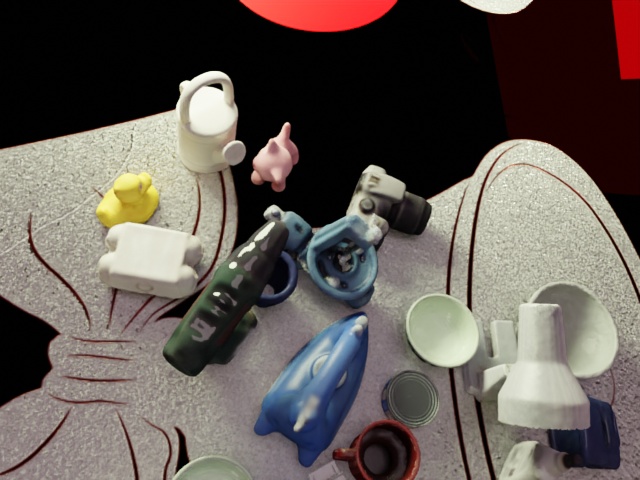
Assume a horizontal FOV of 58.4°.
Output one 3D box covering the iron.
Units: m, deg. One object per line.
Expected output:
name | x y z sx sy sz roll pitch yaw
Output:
iron | 0.017 0.186 0.829 0.118 0.141 0.259 32 63 4

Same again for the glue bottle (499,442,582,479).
glue bottle | 0.317 0.320 0.813 0.037 0.173 0.078 36 63 6

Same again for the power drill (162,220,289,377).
power drill | -0.128 0.095 0.803 0.075 0.208 0.230 33 63 5

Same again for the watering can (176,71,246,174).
watering can | -0.179 -0.196 0.937 0.173 0.194 0.101 35 63 6

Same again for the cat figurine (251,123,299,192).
cat figurine | -0.074 -0.142 0.977 0.067 0.117 0.128 20 63 -2

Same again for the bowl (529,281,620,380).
bowl | 0.408 0.159 0.964 0.167 0.074 0.167 5 64 -10

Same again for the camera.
camera | 0.119 -0.049 0.985 0.137 0.100 0.143 20 63 -2

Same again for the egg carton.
egg carton | -0.258 0.033 0.881 0.150 0.069 0.107 10 63 -8

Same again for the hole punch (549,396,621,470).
hole punch | 0.423 0.299 0.892 0.101 0.091 0.108 8 64 -8

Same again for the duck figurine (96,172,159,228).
duck figurine | -0.307 -0.069 0.910 0.105 0.086 0.077 -38 77 -25

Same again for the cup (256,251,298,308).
cup | -0.095 0.075 0.883 0.118 0.095 0.091 -30 74 -23

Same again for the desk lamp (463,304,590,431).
desk lamp | 0.295 0.189 0.848 0.118 0.213 0.203 3 64 -10

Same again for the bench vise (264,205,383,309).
bench vise | 0.005 0.013 0.864 0.207 0.219 0.121 19 63 -3
